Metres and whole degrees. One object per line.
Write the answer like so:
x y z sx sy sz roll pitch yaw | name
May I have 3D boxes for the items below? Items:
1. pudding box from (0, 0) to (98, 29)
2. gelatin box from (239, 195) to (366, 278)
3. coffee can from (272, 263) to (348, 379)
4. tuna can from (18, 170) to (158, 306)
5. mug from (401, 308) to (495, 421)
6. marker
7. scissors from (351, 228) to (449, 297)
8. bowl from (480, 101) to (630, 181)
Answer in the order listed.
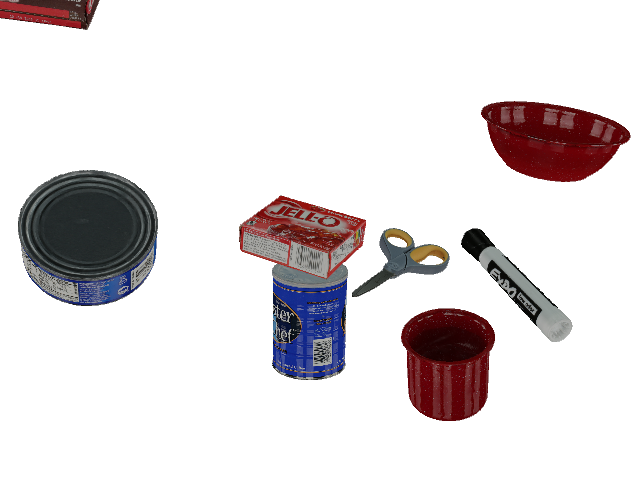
-0.232 -0.224 0.906 0.090 0.039 0.113 7 36 -5 | pudding box
-0.016 -0.005 0.933 0.089 0.030 0.073 18 30 22 | gelatin box
-0.015 0.105 1.456 0.103 0.140 0.103 1 19 0 | coffee can
-0.146 -0.001 0.676 0.086 0.086 0.034 0 -37 -10 | tuna can
0.137 0.122 1.089 0.093 0.081 0.117 20 39 33 | mug
0.132 0.027 0.737 0.020 0.020 0.121 0 31 -27 | marker
0.075 0.023 1.255 0.201 0.016 0.096 -11 40 -46 | scissors
0.252 -0.105 1.169 0.162 0.055 0.162 6 23 -3 | bowl
